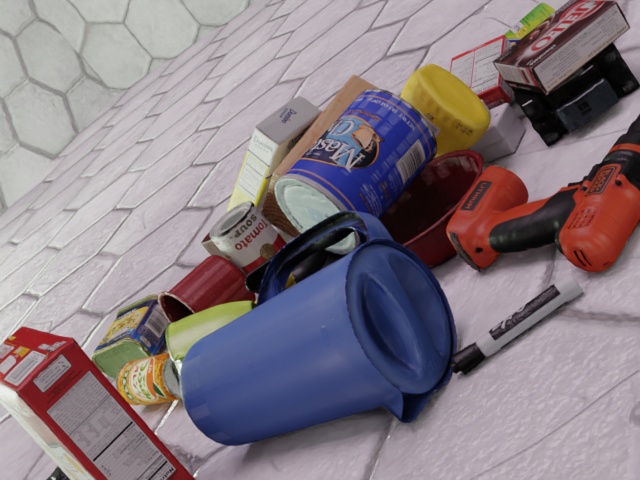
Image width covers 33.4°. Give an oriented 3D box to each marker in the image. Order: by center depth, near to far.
[{"bbox_3d":[0.155,0.069,0.851,0.121,0.020,0.020,-36,19,8],"label":"marker"}]

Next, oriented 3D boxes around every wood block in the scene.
[{"bbox_3d":[0.021,-0.097,1.315,0.205,0.090,0.091,-54,-10,-37],"label":"wood block"}]

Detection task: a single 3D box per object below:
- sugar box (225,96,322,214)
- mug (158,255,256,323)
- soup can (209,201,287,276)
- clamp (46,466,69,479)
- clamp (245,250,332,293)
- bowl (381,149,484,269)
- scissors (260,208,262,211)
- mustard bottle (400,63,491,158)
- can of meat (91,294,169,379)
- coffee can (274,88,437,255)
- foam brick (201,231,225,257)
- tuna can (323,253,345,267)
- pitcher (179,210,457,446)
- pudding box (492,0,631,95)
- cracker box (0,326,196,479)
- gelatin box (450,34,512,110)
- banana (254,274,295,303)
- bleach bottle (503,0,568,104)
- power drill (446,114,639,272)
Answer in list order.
[{"bbox_3d":[-0.061,-0.095,1.357,0.093,0.048,0.176,-42,-18,-40],"label":"sugar box"},{"bbox_3d":[-0.134,0.076,1.273,0.081,0.093,0.117,-43,-2,-27],"label":"mug"},{"bbox_3d":[-0.076,0.012,1.275,0.068,0.102,0.068,-34,19,14],"label":"soup can"},{"bbox_3d":[-0.272,0.269,1.157,0.209,0.036,0.165,-44,20,-16],"label":"clamp"},{"bbox_3d":[-0.008,0.001,1.162,0.120,0.039,0.171,-8,30,48],"label":"clamp"},{"bbox_3d":[0.110,-0.019,1.074,0.162,0.055,0.162,-34,20,14],"label":"bowl"},{"bbox_3d":[-0.098,0.004,1.363,0.202,0.016,0.096,-62,9,-1],"label":"scissors"},{"bbox_3d":[0.105,-0.096,1.173,0.058,0.096,0.192,-35,-16,-41],"label":"mustard bottle"},{"bbox_3d":[-0.240,0.128,1.386,0.102,0.057,0.083,-25,26,38],"label":"can of meat"},{"bbox_3d":[0.037,-0.070,1.077,0.140,0.102,0.103,-48,21,-24],"label":"coffee can"},{"bbox_3d":[-0.110,-0.002,1.446,0.078,0.053,0.051,-20,27,42],"label":"foam brick"},{"bbox_3d":[0.021,0.032,1.156,0.086,0.033,0.086,-34,20,14],"label":"tuna can"},{"bbox_3d":[-0.013,0.091,0.933,0.243,0.145,0.149,-27,22,39],"label":"pitcher"},{"bbox_3d":[0.243,-0.198,1.081,0.113,0.039,0.090,-40,19,-3],"label":"pudding box"},{"bbox_3d":[-0.201,0.179,0.959,0.072,0.213,0.164,-45,20,-23],"label":"cracker box"},{"bbox_3d":[0.183,-0.182,1.211,0.073,0.030,0.089,-21,43,36],"label":"gelatin box"},{"bbox_3d":[-0.049,0.070,1.204,0.197,0.037,0.070,-46,2,-21],"label":"banana"},{"bbox_3d":[0.208,-0.190,1.272,0.251,0.068,0.102,-38,22,11],"label":"bleach bottle"},{"bbox_3d":[0.213,-0.042,0.934,0.188,0.057,0.184,-12,33,53],"label":"power drill"}]
